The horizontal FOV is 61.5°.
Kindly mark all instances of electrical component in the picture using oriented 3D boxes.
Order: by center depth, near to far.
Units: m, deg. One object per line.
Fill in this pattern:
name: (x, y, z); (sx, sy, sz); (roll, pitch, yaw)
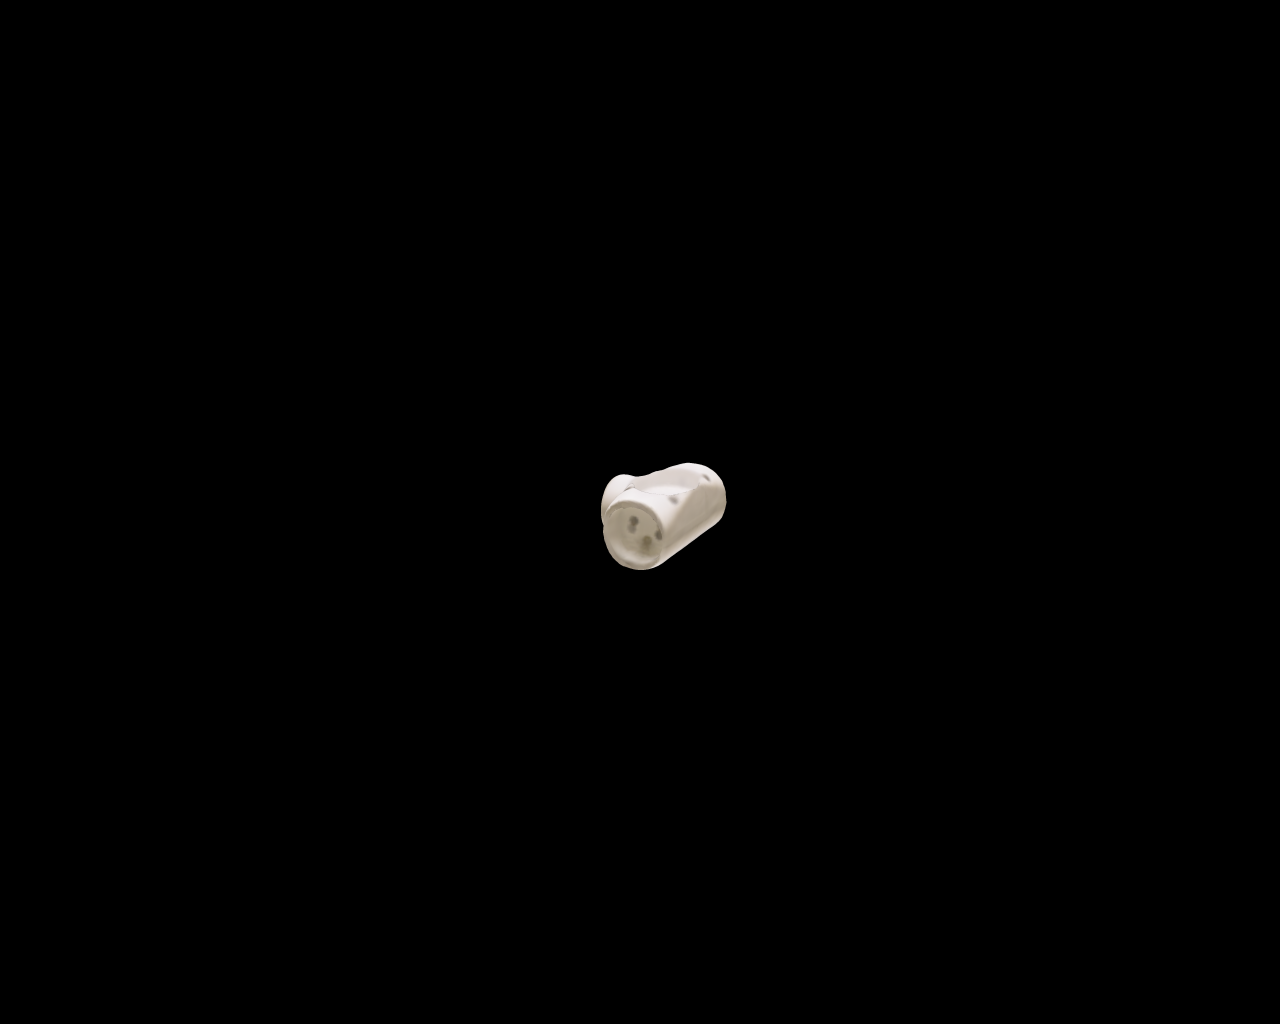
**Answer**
electrical component: (0.001, -0.003, 0.650); (0.079, 0.044, 0.077); (13, 26, 29)
